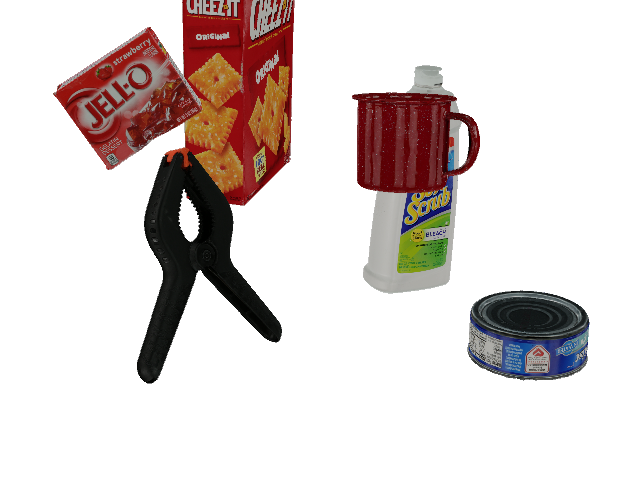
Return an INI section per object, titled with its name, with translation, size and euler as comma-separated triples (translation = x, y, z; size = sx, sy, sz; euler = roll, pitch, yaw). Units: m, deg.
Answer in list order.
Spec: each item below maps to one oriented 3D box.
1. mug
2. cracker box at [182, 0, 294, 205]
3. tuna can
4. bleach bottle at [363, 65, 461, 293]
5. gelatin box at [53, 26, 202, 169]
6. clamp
[mug]
translation = 0.084, -0.087, 0.945
size = 0.117, 0.081, 0.093
euler = 6, 13, 23
[cracker box]
translation = -0.077, -0.162, 1.072
size = 0.072, 0.214, 0.164
euler = 8, 22, 13
[tuna can]
translation = 0.150, 0.067, 0.770
size = 0.086, 0.034, 0.086
euler = -1, 20, 0
[bleach bottle]
translation = 0.106, -0.070, 1.206
size = 0.102, 0.251, 0.068
euler = -7, 22, -24
[gelatin box]
translation = -0.147, -0.108, 0.818
size = 0.089, 0.073, 0.030
euler = -31, 19, 6
[clamp]
translation = -0.108, 0.019, 1.002
size = 0.164, 0.210, 0.036
euler = -5, -1, -44
